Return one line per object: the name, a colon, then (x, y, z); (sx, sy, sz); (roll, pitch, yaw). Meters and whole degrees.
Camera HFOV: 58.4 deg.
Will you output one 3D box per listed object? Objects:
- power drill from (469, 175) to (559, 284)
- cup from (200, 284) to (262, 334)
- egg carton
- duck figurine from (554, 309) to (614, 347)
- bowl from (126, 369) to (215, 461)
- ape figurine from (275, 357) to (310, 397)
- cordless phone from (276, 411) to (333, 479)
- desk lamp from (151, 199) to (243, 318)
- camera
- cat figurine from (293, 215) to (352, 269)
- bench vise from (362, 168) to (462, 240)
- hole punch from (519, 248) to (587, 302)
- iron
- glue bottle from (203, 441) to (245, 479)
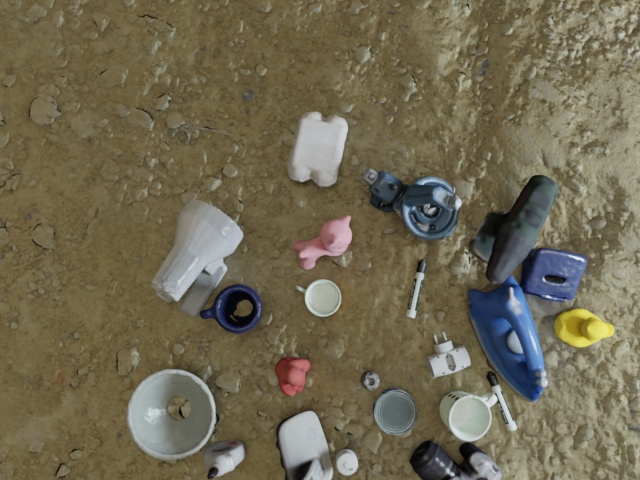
power drill: (0.357, -0.011, 1.086); (0.075, 0.208, 0.230); (32, 84, 2)
cup: (-0.168, 0.136, 1.113); (0.118, 0.095, 0.092); (-11, 84, -2)
egg carton: (-0.006, -0.185, 1.164); (0.107, 0.069, 0.150); (11, 84, 0)
duck figurine: (0.525, 0.175, 1.132); (0.104, 0.086, 0.077); (5, 84, -1)
bowl: (-0.278, 0.329, 1.100); (0.167, 0.074, 0.167); (0, 84, -1)
ape figurine: (-0.052, 0.261, 1.104); (0.078, 0.092, 0.076); (-41, 86, -5)
cordless phone: (-0.030, 0.402, 1.043); (0.094, 0.185, 0.147); (-19, 85, -3)
desk lamp: (-0.232, 0.040, 1.061); (0.118, 0.213, 0.203); (30, 84, 2)
camera: (0.251, 0.442, 1.089); (0.143, 0.101, 0.137); (-44, 87, -5)
cat figurine: (0.010, 0.004, 1.120); (0.128, 0.117, 0.067); (-27, 85, -4)
bench vise: (0.176, -0.070, 1.081); (0.207, 0.219, 0.121); (11, 84, 0)
hole punch: (0.463, 0.070, 1.139); (0.108, 0.091, 0.101); (11, 84, 0)
iron: (0.385, 0.200, 1.098); (0.118, 0.141, 0.258); (-22, 85, -3)
glue bottle: (-0.183, 0.406, 1.045); (0.078, 0.173, 0.037); (-11, 84, -2)
